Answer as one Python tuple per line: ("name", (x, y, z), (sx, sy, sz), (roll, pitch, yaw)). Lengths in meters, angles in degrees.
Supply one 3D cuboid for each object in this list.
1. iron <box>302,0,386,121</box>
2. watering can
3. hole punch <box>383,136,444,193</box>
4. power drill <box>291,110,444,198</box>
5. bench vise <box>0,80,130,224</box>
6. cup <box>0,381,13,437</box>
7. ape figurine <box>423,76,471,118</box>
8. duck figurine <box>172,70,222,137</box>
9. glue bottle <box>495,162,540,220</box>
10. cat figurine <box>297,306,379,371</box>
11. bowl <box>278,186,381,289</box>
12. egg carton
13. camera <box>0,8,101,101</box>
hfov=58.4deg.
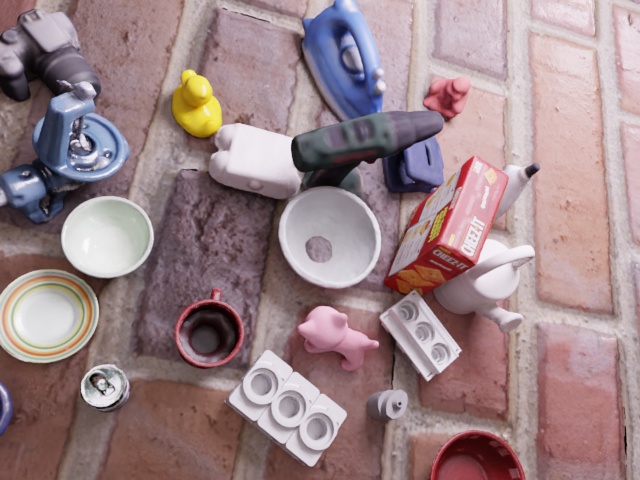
("iron", (0.065, -0.309, 1.003), (0.119, 0.141, 0.258), (-19, 78, -22))
("watering can", (0.269, 0.057, 0.910), (0.101, 0.193, 0.173), (-34, 84, -24))
("hole punch", (0.173, -0.144, 1.006), (0.101, 0.091, 0.108), (-1, 72, -17))
("power drill", (0.056, -0.132, 0.902), (0.230, 0.208, 0.075), (-13, 75, -20))
("bench vise", (-0.345, -0.110, 0.766), (0.121, 0.219, 0.208), (32, 66, -4))
("cup", (-0.424, 0.223, 0.695), (0.092, 0.095, 0.118), (32, 66, -4))
("ape figurine", (0.249, -0.275, 1.074), (0.076, 0.092, 0.078), (-18, 78, -21))
("duck figurine", (-0.196, -0.225, 0.924), (0.078, 0.086, 0.104), (-25, 80, -23))
("glue bottle", (0.325, -0.093, 0.990), (0.037, 0.173, 0.078), (9, 69, -13))
("cat figurine", (0.026, 0.140, 0.849), (0.128, 0.117, 0.067), (23, 67, -8))
("bowl", (0.008, 0.003, 0.914), (0.168, 0.074, 0.167), (5, 70, -15))
("egg carton", (-0.101, -0.125, 0.928), (0.150, 0.069, 0.107), (12, 68, -13))
("camera", (-0.411, -0.265, 0.864), (0.143, 0.100, 0.137), (-39, 86, -24))
